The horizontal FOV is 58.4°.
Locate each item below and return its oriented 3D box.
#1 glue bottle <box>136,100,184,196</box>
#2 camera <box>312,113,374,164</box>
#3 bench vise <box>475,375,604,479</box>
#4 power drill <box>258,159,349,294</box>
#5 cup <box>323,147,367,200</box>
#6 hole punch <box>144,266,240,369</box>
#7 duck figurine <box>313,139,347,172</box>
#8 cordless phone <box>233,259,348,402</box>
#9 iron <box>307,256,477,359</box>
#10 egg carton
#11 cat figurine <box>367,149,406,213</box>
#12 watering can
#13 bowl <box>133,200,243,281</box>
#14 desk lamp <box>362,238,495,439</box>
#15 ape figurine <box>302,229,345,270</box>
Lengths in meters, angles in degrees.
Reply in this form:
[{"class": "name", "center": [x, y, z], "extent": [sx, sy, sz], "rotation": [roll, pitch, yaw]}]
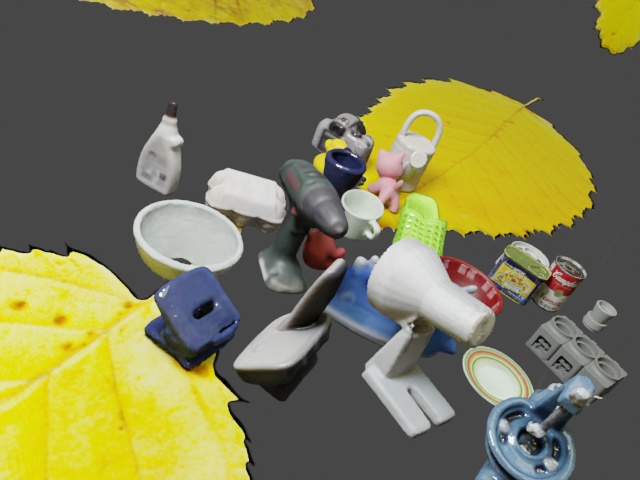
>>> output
[{"class": "glue bottle", "center": [-0.271, -0.165, 1.002], "extent": [0.078, 0.173, 0.037], "rotation": [30, 35, 9]}, {"class": "camera", "center": [0.076, -0.253, 1.400], "extent": [0.143, 0.101, 0.137], "rotation": [34, 35, 14]}, {"class": "bench vise", "center": [0.296, 0.235, 0.776], "extent": [0.121, 0.219, 0.208], "rotation": [28, 34, 5]}, {"class": "power drill", "center": [-0.030, -0.017, 0.922], "extent": [0.076, 0.208, 0.229], "rotation": [6, 38, -25]}, {"class": "cup", "center": [0.043, -0.143, 1.236], "extent": [0.092, 0.095, 0.117], "rotation": [19, 35, -8]}, {"class": "hole punch", "center": [-0.166, 0.102, 0.782], "extent": [0.101, 0.091, 0.109], "rotation": [35, 36, 15]}, {"class": "duck figurine", "center": [0.036, -0.184, 1.295], "extent": [0.078, 0.086, 0.104], "rotation": [-4, 43, -35]}, {"class": "cordless phone", "center": [-0.031, 0.111, 0.771], "extent": [0.094, 0.185, 0.148], "rotation": [30, 35, 9]}, {"class": "iron", "center": [0.120, 0.088, 0.933], "extent": [0.258, 0.141, 0.118], "rotation": [20, 34, -6]}, {"class": "egg carton", "center": [-0.135, -0.072, 1.054], "extent": [0.150, 0.069, 0.107], "rotation": [14, 36, -15]}, {"class": "cat figurine", "center": [0.159, -0.144, 1.289], "extent": [0.067, 0.117, 0.127], "rotation": [11, 36, -19]}, {"class": "watering can", "center": [0.225, -0.214, 1.356], "extent": [0.101, 0.194, 0.172], "rotation": [6, 38, -25]}, {"class": "bowl", "center": [-0.208, 0.016, 0.887], "extent": [0.168, 0.074, 0.167], "rotation": [17, 35, -12]}, {"class": "desk lamp", "center": [0.147, 0.133, 0.826], "extent": [0.118, 0.213, 0.202], "rotation": [-9, 47, -39]}, {"class": "ape figurine", "center": [0.009, 0.004, 1.022], "extent": [0.076, 0.092, 0.077], "rotation": [-19, 53, -45]}]
